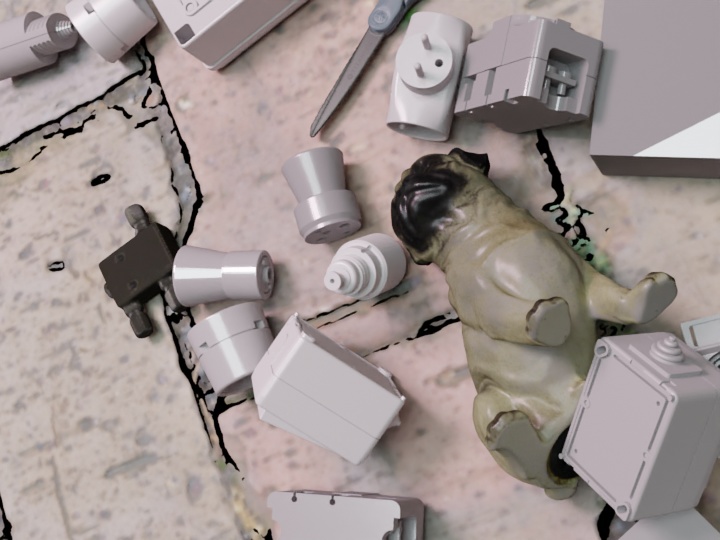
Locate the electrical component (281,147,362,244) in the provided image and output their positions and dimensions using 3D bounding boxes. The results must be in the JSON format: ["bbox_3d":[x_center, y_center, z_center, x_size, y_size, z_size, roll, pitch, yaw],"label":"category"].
[{"bbox_3d":[-0.026,-0.051,0.741,0.045,0.045,0.055,-21,74,17],"label":"electrical component"}]

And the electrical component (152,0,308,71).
[{"bbox_3d":[-0.102,-0.224,0.795,0.109,0.056,0.108,-35,70,12],"label":"electrical component"}]

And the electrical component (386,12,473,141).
[{"bbox_3d":[0.044,-0.132,0.709,0.043,0.079,0.077,13,86,11],"label":"electrical component"}]

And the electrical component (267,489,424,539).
[{"bbox_3d":[-0.008,0.169,0.690,0.089,0.056,0.050,0,81,21],"label":"electrical component"}]

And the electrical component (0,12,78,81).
[{"bbox_3d":[-0.262,-0.182,0.857,0.081,0.043,0.043,-13,76,19],"label":"electrical component"}]

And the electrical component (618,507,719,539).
[{"bbox_3d":[0.193,0.227,0.570,0.105,0.060,0.186,-32,66,-27],"label":"electrical component"}]

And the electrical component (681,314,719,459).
[{"bbox_3d":[0.253,0.054,0.603,0.121,0.063,0.078,-17,75,18],"label":"electrical component"}]

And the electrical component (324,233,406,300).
[{"bbox_3d":[0.000,0.000,0.707,0.040,0.078,0.040,6,103,26],"label":"electrical component"}]

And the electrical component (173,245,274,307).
[{"bbox_3d":[-0.094,0.004,0.761,0.065,0.044,0.044,-1,81,16],"label":"electrical component"}]

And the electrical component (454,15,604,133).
[{"bbox_3d":[0.105,-0.124,0.676,0.089,0.050,0.055,1,78,66],"label":"electrical component"}]

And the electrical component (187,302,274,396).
[{"bbox_3d":[-0.085,0.056,0.742,0.055,0.055,0.047,-29,75,14],"label":"electrical component"}]

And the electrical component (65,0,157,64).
[{"bbox_3d":[-0.189,-0.195,0.826,0.047,0.055,0.055,-36,70,8],"label":"electrical component"}]

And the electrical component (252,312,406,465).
[{"bbox_3d":[-0.018,0.082,0.693,0.096,0.061,0.061,34,94,-13],"label":"electrical component"}]

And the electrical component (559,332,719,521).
[{"bbox_3d":[0.161,0.077,0.581,0.062,0.061,0.096,45,129,50],"label":"electrical component"}]
